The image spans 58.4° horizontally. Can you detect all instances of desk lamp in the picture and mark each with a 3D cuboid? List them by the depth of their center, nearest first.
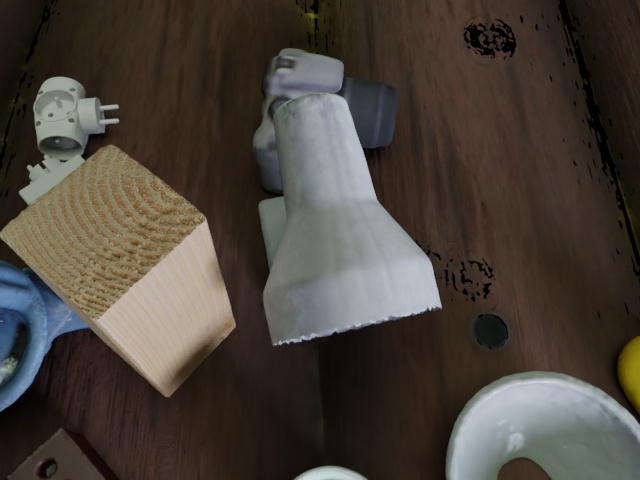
[{"bbox_3d":[0.004,0.002,0.456,0.118,0.213,0.203,-11,65,-8],"label":"desk lamp"}]

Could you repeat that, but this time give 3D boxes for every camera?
[{"bbox_3d":[0.009,-0.126,0.583,0.137,0.101,0.143,7,63,0],"label":"camera"}]

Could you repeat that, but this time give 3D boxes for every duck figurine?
[{"bbox_3d":[0.315,0.120,0.486,0.078,0.086,0.104,-38,71,-19],"label":"duck figurine"}]

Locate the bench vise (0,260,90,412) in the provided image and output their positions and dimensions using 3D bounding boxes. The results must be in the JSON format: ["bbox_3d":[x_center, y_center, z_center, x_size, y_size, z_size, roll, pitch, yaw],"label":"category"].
[{"bbox_3d":[-0.246,0.033,0.423,0.121,0.220,0.207,18,64,6],"label":"bench vise"}]

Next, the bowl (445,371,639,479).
[{"bbox_3d":[0.174,0.193,0.448,0.167,0.075,0.167,1,63,-2],"label":"bowl"}]
